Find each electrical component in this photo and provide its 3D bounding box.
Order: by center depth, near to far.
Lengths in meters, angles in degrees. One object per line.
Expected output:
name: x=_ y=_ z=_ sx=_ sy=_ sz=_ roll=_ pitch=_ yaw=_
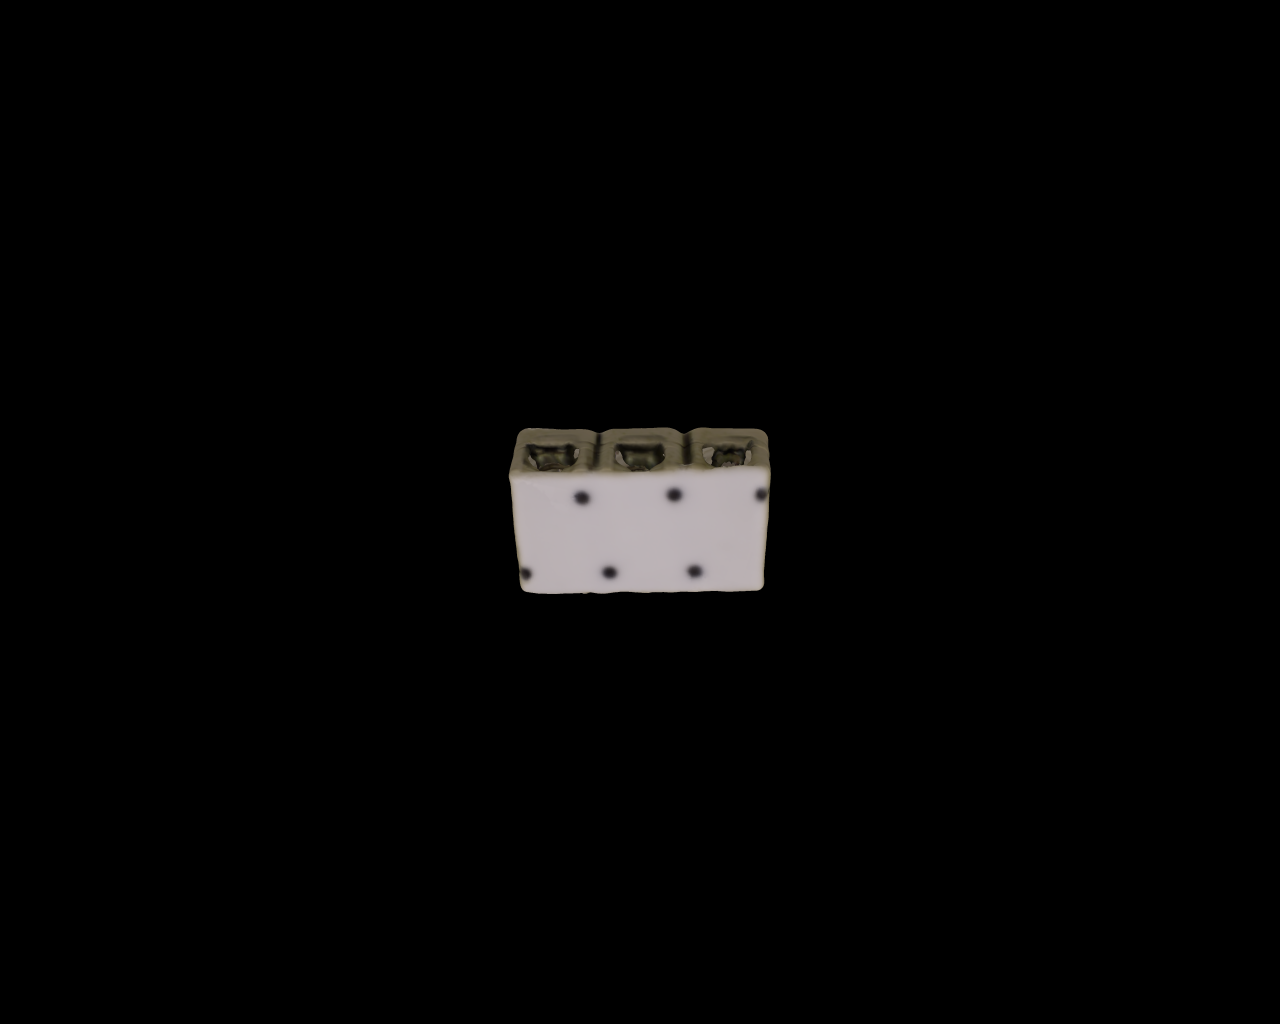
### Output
electrical component: x=0.001 y=-0.003 z=0.650 sx=0.150 sy=0.089 sz=0.062 roll=0 pitch=32 yaw=0
